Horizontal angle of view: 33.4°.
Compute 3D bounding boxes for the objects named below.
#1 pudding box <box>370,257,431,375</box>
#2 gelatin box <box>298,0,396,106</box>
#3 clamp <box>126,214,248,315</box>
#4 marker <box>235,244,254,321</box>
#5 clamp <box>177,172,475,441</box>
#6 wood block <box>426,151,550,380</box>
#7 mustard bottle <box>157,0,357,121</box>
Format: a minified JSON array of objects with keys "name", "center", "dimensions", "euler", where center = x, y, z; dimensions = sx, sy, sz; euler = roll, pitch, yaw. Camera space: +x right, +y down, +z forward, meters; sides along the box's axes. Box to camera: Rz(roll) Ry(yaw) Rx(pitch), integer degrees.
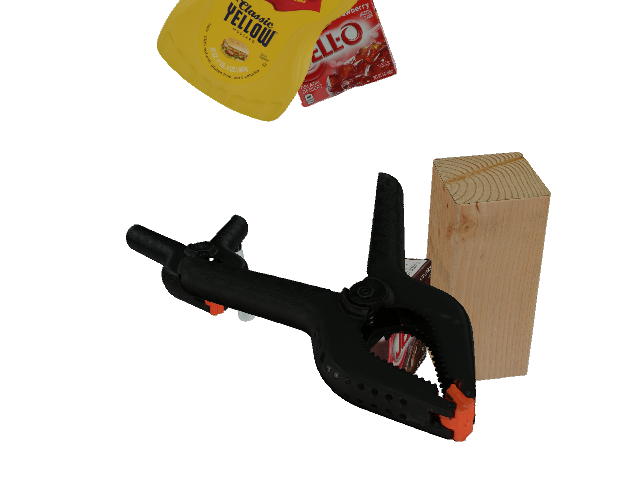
[{"name":"pudding box","center":[0.056,0.070,0.848],"dimensions":[0.039,0.090,0.113],"euler":[8,19,17]},{"name":"gelatin box","center":[0.013,-0.166,0.925],"dimensions":[0.089,0.073,0.030],"euler":[-18,24,9]},{"name":"clamp","center":[-0.104,0.017,1.004],"dimensions":[0.120,0.039,0.172],"euler":[-16,31,-20]},{"name":"marker","center":[-0.092,0.037,1.210],"dimensions":[0.020,0.121,0.020],"euler":[-6,30,3]},{"name":"clamp","center":[0.016,0.044,0.640],"dimensions":[0.164,0.036,0.210],"euler":[-20,44,-14]},{"name":"wood block","center":[0.156,0.028,1.036],"dimensions":[0.090,0.206,0.090],"euler":[-5,32,-8]},{"name":"mustard bottle","center":[-0.021,-0.167,0.654],"dimensions":[0.096,0.192,0.058],"euler":[33,37,-6]}]
